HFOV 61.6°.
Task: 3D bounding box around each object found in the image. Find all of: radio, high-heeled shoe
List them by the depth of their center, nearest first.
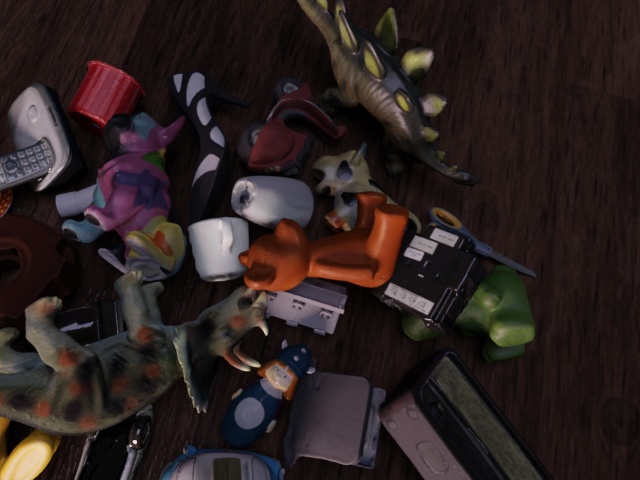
[{"bbox_3d":[0.188,0.267,0.691,0.229,0.073,0.131,52,40,11],"label":"radio"},{"bbox_3d":[-0.199,-0.146,0.809,0.145,0.086,0.248,15,69,5],"label":"high-heeled shoe"}]

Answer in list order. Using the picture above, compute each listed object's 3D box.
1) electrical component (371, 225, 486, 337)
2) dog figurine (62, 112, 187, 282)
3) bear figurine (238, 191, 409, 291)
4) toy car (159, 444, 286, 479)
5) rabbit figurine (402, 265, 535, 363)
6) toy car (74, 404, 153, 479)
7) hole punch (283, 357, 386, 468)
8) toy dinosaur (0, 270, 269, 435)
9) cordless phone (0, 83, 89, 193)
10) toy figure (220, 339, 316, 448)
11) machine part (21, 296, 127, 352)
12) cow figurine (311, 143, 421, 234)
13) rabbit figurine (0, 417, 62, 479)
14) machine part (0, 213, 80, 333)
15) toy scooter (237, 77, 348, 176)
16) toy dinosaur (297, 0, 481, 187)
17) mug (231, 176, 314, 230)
[{"bbox_3d":[0.153,0.046,0.726,0.115,0.058,0.134,27,79,36],"label":"electrical component"},{"bbox_3d":[-0.240,-0.074,0.757,0.191,0.108,0.219,39,54,-24],"label":"dog figurine"},{"bbox_3d":[-0.002,0.002,0.690,0.196,0.120,0.131,5,106,-12],"label":"bear figurine"},{"bbox_3d":[-0.118,0.300,0.643,0.162,0.102,0.109,0,52,-7],"label":"toy car"},{"bbox_3d":[0.200,0.089,0.762,0.170,0.121,0.159,-5,68,7],"label":"rabbit figurine"},{"bbox_3d":[-0.266,0.290,0.665,0.074,0.056,0.201,12,69,3],"label":"toy car"},{"bbox_3d":[0.024,0.236,0.711,0.116,0.092,0.142,1,69,29],"label":"hole punch"},{"bbox_3d":[-0.258,0.155,0.639,0.405,0.131,0.192,-21,73,-27],"label":"toy dinosaur"},{"bbox_3d":[-0.441,-0.127,0.759,0.184,0.088,0.146,-23,76,-16],"label":"cordless phone"},{"bbox_3d":[-0.066,0.199,0.699,0.064,0.058,0.154,38,92,-18],"label":"toy figure"},{"bbox_3d":[-0.326,0.122,0.722,0.139,0.039,0.084,-7,78,-11],"label":"machine part"},{"bbox_3d":[0.066,-0.057,0.807,0.195,0.085,0.127,41,78,10],"label":"cow figurine"},{"bbox_3d":[-0.400,0.257,0.644,0.162,0.122,0.173,-9,87,-20],"label":"rabbit figurine"},{"bbox_3d":[-0.414,0.046,0.704,0.179,0.056,0.179,1,56,-1],"label":"machine part"},{"bbox_3d":[-0.036,-0.164,0.836,0.135,0.075,0.184,27,66,3],"label":"toy scooter"},{"bbox_3d":[0.075,-0.254,0.814,0.471,0.198,0.105,45,69,7],"label":"toy dinosaur"},{"bbox_3d":[-0.081,-0.059,0.770,0.110,0.107,0.080,20,95,36],"label":"mug"}]
